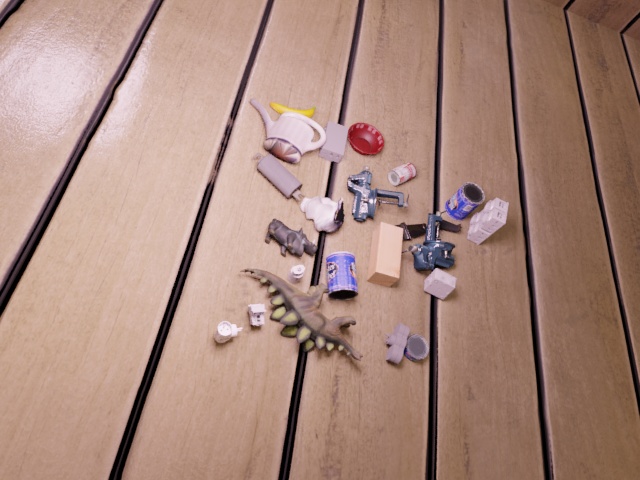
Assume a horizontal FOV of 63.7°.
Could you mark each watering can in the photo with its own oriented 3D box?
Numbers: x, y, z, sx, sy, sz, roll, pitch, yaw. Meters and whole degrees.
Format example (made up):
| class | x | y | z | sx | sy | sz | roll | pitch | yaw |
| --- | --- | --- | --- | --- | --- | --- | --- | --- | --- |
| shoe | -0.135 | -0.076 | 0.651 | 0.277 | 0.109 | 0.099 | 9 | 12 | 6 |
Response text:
| class | x | y | z | sx | sy | sz | roll | pitch | yaw |
| --- | --- | --- | --- | --- | --- | --- | --- | --- | --- |
| watering can | -0.150 | -0.422 | 1.996 | 0.348 | 0.101 | 0.229 | 22 | 56 | 5 |

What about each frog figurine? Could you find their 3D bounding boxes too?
| class | x | y | z | sx | sy | sz | roll | pitch | yaw |
| --- | --- | --- | --- | --- | --- | --- | --- | --- | --- |
| frog figurine | 0.006 | -0.094 | 1.877 | 0.159 | 0.120 | 0.140 | 2 | 64 | 22 |
